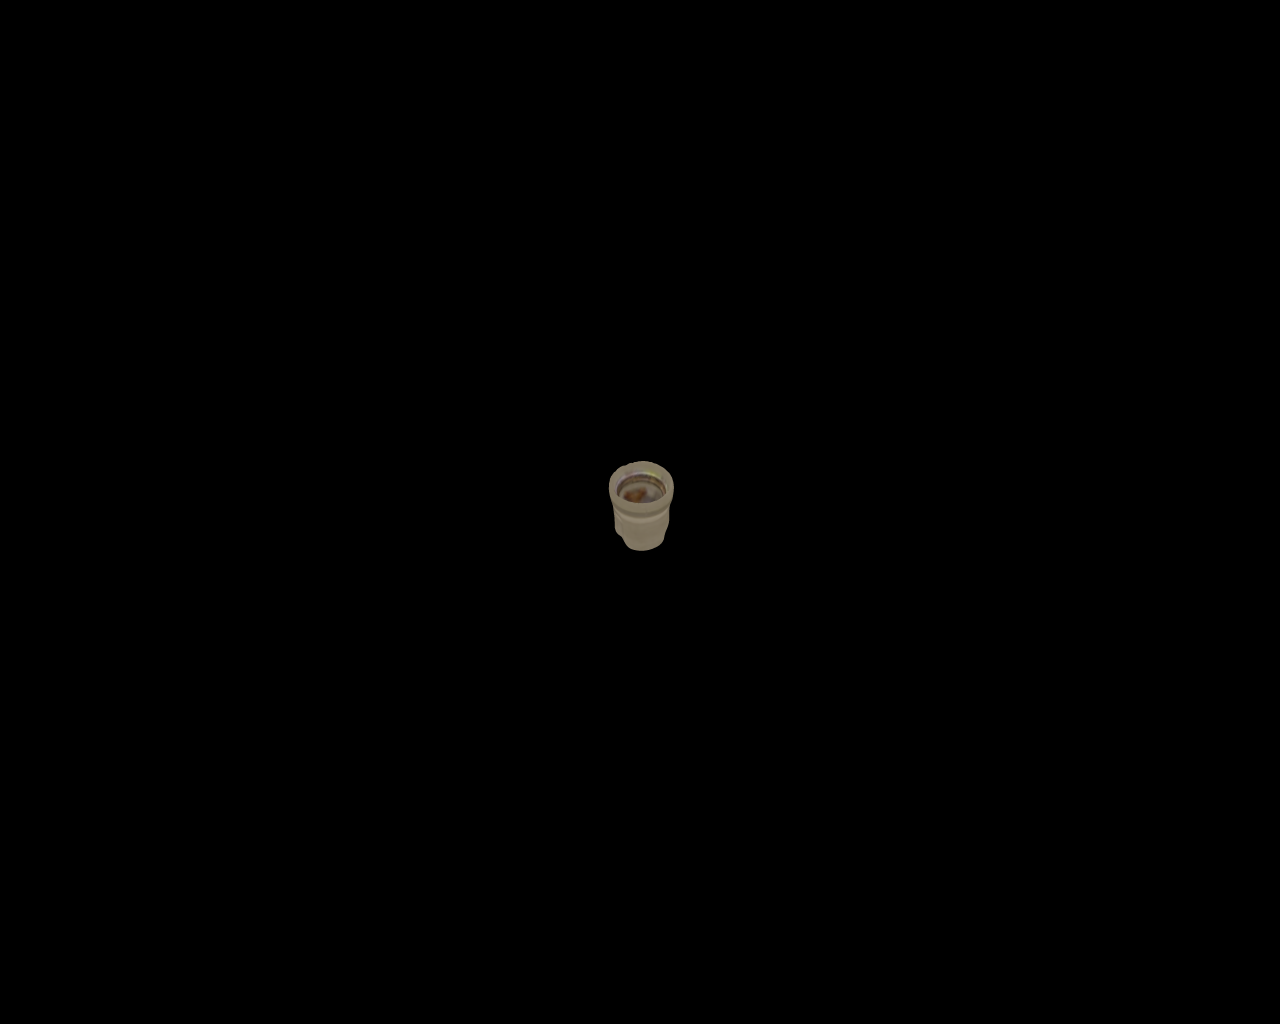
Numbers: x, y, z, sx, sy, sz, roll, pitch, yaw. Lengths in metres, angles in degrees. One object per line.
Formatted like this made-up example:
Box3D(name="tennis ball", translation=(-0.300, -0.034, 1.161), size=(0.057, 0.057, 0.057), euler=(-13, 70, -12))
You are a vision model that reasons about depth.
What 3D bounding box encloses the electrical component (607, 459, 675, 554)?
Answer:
Box3D(name="electrical component", translation=(0.001, -0.003, 0.650), size=(0.040, 0.040, 0.046), euler=(0, -45, 0))
